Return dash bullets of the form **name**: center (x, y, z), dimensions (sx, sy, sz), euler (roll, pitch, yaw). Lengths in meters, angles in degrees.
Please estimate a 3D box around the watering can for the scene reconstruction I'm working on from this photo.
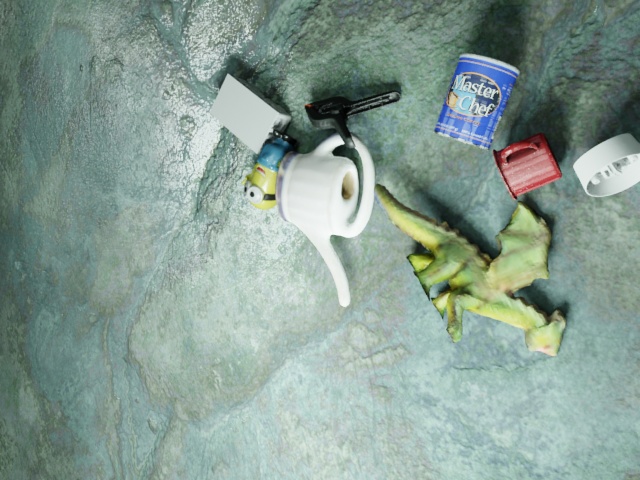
- **watering can**: center (0.003, -0.054, 1.065), dimensions (0.225, 0.104, 0.346), euler (13, 97, 35)

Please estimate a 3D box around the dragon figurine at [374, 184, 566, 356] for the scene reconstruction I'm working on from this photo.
- **dragon figurine**: center (0.278, 0.024, 0.902), dimensions (0.241, 0.121, 0.415), euler (-29, 75, 13)
